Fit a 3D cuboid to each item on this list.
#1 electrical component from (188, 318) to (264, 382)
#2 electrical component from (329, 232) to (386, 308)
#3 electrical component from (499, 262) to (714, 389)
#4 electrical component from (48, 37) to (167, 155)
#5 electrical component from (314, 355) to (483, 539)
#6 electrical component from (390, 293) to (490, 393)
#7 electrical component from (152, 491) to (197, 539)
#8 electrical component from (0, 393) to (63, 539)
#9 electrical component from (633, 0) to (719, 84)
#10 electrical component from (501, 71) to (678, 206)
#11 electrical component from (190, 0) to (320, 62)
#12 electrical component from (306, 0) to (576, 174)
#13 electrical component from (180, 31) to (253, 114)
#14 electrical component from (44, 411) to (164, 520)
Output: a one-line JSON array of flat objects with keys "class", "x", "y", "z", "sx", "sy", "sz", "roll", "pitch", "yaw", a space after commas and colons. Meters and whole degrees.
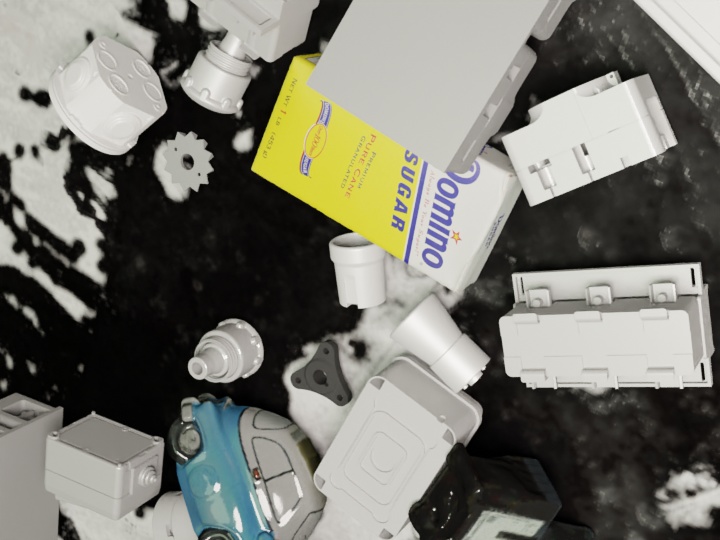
[{"class": "electrical component", "x": -0.108, "y": 0.067, "z": 0.832, "sx": 0.048, "sy": 0.062, "sz": 0.048, "roll": 7, "pitch": 106, "yaw": 26}, {"class": "electrical component", "x": 0.000, "y": 0.000, "z": 0.772, "sx": 0.040, "sy": 0.040, "sz": 0.046, "roll": 4, "pitch": 111, "yaw": 27}, {"class": "electrical component", "x": 0.156, "y": 0.040, "z": 0.685, "sx": 0.121, "sy": 0.063, "sz": 0.078, "roll": -4, "pitch": 101, "yaw": 29}, {"class": "electrical component", "x": -0.190, "y": -0.132, "z": 0.815, "sx": 0.051, "sy": 0.080, "sz": 0.080, "roll": -35, "pitch": 86, "yaw": 25}, {"class": "electrical component", "x": 0.028, "y": 0.127, "z": 0.779, "sx": 0.078, "sy": 0.057, "sz": 0.113, "roll": 36, "pitch": 117, "yaw": 15}, {"class": "electrical component", "x": 0.059, "y": 0.054, "z": 0.754, "sx": 0.065, "sy": 0.044, "sz": 0.044, "roll": 45, "pitch": 119, "yaw": 5}, {"class": "electrical component", "x": -0.136, "y": 0.209, "z": 0.890, "sx": 0.047, "sy": 0.055, "sz": 0.055, "roll": -12, "pitch": 97, "yaw": 26}, {"class": "electrical component", "x": -0.329, "y": 0.215, "z": 0.963, "sx": 0.060, "sy": 0.105, "sz": 0.186, "roll": 16, "pitch": 110, "yaw": 24}, {"class": "electrical component", "x": 0.206, "y": -0.141, "z": 0.586, "sx": 0.108, "sy": 0.109, "sz": 0.056, "roll": 48, "pitch": 117, "yaw": 9}, {"class": "electrical component", "x": 0.141, "y": -0.084, "z": 0.668, "sx": 0.089, "sy": 0.050, "sz": 0.055, "roll": -22, "pitch": 92, "yaw": 30}, {"class": "electrical component", "x": -0.088, "y": -0.205, "z": 0.746, "sx": 0.121, "sy": 0.079, "sz": 0.063, "roll": 40, "pitch": 145, "yaw": 13}, {"class": "electrical component", "x": 0.065, "y": -0.164, "z": 0.660, "sx": 0.105, "sy": 0.060, "sz": 0.186, "roll": 35, "pitch": 102, "yaw": 16}, {"class": "electrical component", "x": -0.098, "y": -0.148, "z": 0.782, "sx": 0.048, "sy": 0.048, "sz": 0.062, "roll": 36, "pitch": 110, "yaw": 15}, {"class": "electrical component", "x": -0.213, "y": 0.171, "z": 0.915, "sx": 0.096, "sy": 0.062, "sz": 0.061, "roll": 16, "pitch": 110, "yaw": 23}]
